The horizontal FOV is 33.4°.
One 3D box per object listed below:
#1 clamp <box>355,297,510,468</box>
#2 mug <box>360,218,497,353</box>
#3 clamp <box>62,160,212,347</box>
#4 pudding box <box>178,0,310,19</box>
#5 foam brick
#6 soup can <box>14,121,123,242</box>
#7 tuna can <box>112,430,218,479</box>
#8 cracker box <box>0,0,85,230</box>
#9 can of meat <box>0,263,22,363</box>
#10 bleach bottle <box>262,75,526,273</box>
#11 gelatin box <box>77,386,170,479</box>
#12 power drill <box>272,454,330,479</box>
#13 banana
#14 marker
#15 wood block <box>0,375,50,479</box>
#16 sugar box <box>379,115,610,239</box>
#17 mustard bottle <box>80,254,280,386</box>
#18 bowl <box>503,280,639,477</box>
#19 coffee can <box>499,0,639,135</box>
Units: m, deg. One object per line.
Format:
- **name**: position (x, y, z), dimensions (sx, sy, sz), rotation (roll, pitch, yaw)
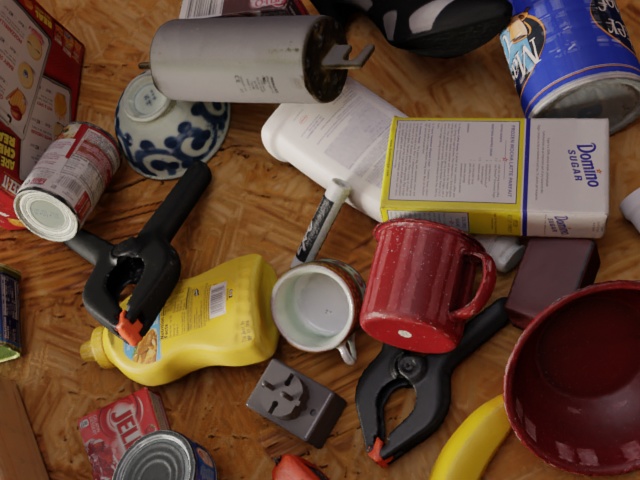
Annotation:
- **clamp**: position (0.070, 0.100, 0.886), dimensions (0.120, 0.039, 0.171), rotation (23, 72, 33)
- **mug**: position (0.087, 0.038, 0.835), dimensions (0.117, 0.093, 0.081), rotation (-5, 61, 43)
- **clamp**: position (-0.179, 0.019, 0.972), dimensions (0.165, 0.036, 0.210), rotation (-20, 38, 16)
- **pudding box**: position (-0.066, -0.205, 1.026), dimensions (0.114, 0.090, 0.039), rotation (-1, 66, 21)
- **foam brick**: position (0.188, 0.037, 0.860), dimensions (0.051, 0.053, 0.078), rotation (17, 75, 25)
- **soup can**: position (-0.240, -0.056, 1.021), dimensions (0.069, 0.068, 0.102), rotation (2, 44, 21)
- **tuna can**: position (-0.128, 0.200, 0.875), dimensions (0.086, 0.033, 0.086), rotation (-16, 54, 22)
- **cracker box**: position (-0.314, -0.137, 1.047), dimensions (0.072, 0.164, 0.213), rotation (-5, 67, 20)
- **can of meat**: position (-0.339, 0.078, 1.033), dimensions (0.102, 0.057, 0.084), rotation (-15, 68, 14)
- **bleach bottle**: position (0.069, -0.050, 0.933), dimensions (0.251, 0.068, 0.102), rotation (40, 86, 26)
- **gelatin box**: position (-0.167, 0.184, 0.942), dimensions (0.073, 0.030, 0.089), rotation (-26, 64, 8)
- **power drill**: position (-0.036, 0.279, 0.841), dimensions (0.185, 0.057, 0.187), rotation (40, 87, 28)
- **banana**: position (0.111, 0.212, 0.829), dimensions (0.069, 0.037, 0.198), rotation (9, 73, 6)
- **marker**: position (-0.006, 0.001, 0.933), dimensions (0.020, 0.020, 0.121), rotation (40, 117, 28)
- **wood block**: position (-0.297, 0.224, 0.941), dimensions (0.091, 0.090, 0.206), rotation (-32, 62, 5)
- **sugar box**: position (0.141, -0.051, 0.856), dimensions (0.176, 0.048, 0.093), rotation (4, 61, 10)
- **mustard bottle**: position (-0.130, 0.079, 0.948), dimensions (0.192, 0.058, 0.096), rotation (-16, 54, 20)
- **bowl**: position (0.212, 0.094, 0.798), dimensions (0.162, 0.162, 0.055), rotation (-27, 20, 8)
- **coffee can**: position (0.208, -0.164, 0.903), dimensions (0.103, 0.102, 0.140), rotation (-18, 64, 13)
